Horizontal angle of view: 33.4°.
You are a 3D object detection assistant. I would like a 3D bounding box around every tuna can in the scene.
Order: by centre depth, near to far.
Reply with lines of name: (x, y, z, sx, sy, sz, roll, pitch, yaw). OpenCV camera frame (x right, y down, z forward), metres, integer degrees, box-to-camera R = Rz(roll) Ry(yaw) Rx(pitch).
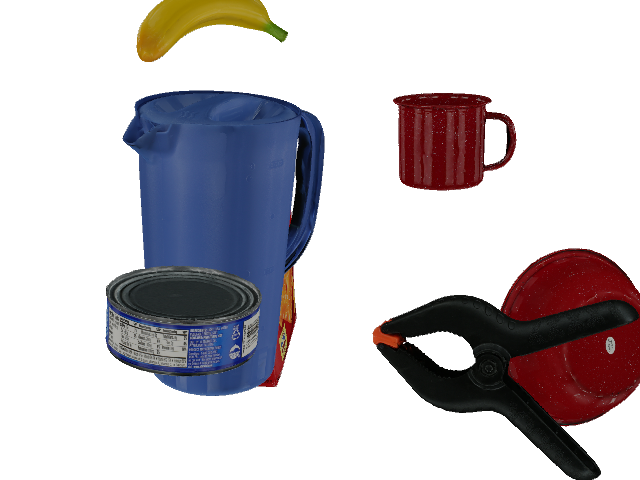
tuna can: (-0.076, 0.044, 0.593, 0.086, 0.034, 0.086, 4, 17, -2)

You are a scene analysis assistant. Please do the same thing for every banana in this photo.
banana: (-0.111, -0.210, 1.011, 0.070, 0.037, 0.197, 46, 39, 19)

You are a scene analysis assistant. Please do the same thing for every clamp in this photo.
clamp: (0.119, 0.092, 0.709, 0.172, 0.120, 0.039, 5, 0, 20)

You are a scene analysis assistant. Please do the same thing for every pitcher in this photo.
pitcher: (-0.079, -0.001, 0.896, 0.149, 0.243, 0.145, 4, 20, 3)

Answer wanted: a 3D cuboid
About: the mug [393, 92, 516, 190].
mug: (0.128, -0.095, 1.020, 0.117, 0.081, 0.093, 2, 15, 11)

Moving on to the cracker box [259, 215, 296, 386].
cracker box: (-0.067, 0.019, 1.105, 0.072, 0.214, 0.164, 2, 25, 6)

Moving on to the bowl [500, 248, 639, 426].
bowl: (0.237, 0.089, 0.940, 0.161, 0.162, 0.055, 0, 2, -22)
